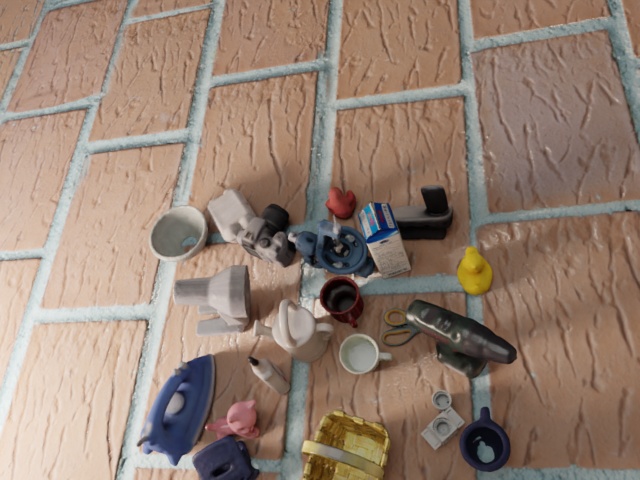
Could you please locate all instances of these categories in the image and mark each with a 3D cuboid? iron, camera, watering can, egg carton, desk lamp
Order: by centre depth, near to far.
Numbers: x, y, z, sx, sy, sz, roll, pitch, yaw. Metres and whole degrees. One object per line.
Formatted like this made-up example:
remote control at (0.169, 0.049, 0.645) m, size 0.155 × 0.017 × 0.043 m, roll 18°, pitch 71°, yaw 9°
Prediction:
watering can at (-0.061, 0.198, 1.257) m, size 0.173 × 0.194 × 0.100 m, roll -24°, pitch 58°, yaw 4°
iron at (-0.323, 0.359, 1.283) m, size 0.118 × 0.142 × 0.258 m, roll 11°, pitch 66°, yaw 22°
desk lamp at (-0.233, 0.143, 1.328) m, size 0.203 × 0.214 × 0.118 m, roll -9°, pitch 60°, yaw 13°
camera at (-0.125, -0.022, 1.450) m, size 0.142 × 0.101 × 0.137 m, roll 21°, pitch 71°, yaw 26°
egg carton at (-0.232, -0.066, 1.526) m, size 0.107 × 0.069 × 0.150 m, roll -35°, pitch 58°, yaw -3°

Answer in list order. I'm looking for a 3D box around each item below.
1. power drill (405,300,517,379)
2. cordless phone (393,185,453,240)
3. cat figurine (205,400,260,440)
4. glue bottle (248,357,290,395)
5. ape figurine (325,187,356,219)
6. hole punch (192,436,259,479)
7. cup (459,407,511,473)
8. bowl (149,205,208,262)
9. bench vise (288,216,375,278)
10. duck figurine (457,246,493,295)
power drill at (0.282, 0.204, 1.139) m, size 0.228 × 0.209 × 0.076 m, roll 25°, pitch 73°, yaw 27°
cordless phone at (0.229, -0.079, 1.321) m, size 0.147 × 0.185 × 0.094 m, roll -5°, pitch 61°, yaw 15°
cat figurine at (-0.184, 0.392, 1.236) m, size 0.127 × 0.118 × 0.067 m, roll -19°, pitch 59°, yaw 7°
glue bottle at (-0.119, 0.284, 1.241) m, size 0.037 × 0.173 × 0.078 m, roll -42°, pitch 59°, yaw -7°
ape figurine at (0.048, -0.101, 1.443) m, size 0.077 × 0.092 × 0.076 m, roll -9°, pitch 60°, yaw 13°
hole punch at (-0.200, 0.480, 1.209) m, size 0.108 × 0.091 × 0.101 m, roll -30°, pitch 58°, yaw 0°
cup at (0.316, 0.386, 1.097) m, size 0.091 × 0.095 × 0.118 m, roll -1°, pitch 62°, yaw 17°
bowl at (-0.365, -0.006, 1.531) m, size 0.167 × 0.075 × 0.167 m, roll -7°, pitch 61°, yaw 14°
bench vise at (0.010, 0.015, 1.317) m, size 0.207 × 0.220 × 0.121 m, roll -1°, pitch 63°, yaw 17°
duck figurine at (0.341, 0.064, 1.267) m, size 0.077 × 0.086 × 0.104 m, roll -8°, pitch 61°, yaw 13°
